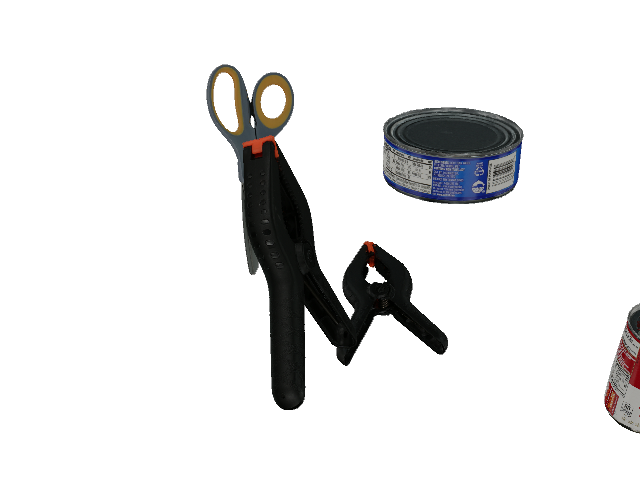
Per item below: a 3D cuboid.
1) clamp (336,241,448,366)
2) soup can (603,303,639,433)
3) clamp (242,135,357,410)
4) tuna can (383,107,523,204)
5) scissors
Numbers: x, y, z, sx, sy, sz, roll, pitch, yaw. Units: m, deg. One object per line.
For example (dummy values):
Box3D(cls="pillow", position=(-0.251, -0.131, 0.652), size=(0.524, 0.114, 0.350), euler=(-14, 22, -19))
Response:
Box3D(cls="clamp", position=(0.078, 0.070, 1.192), size=(0.120, 0.171, 0.039), euler=(4, -43, -3))
Box3D(cls="soup can", position=(0.296, 0.114, 0.949), size=(0.068, 0.102, 0.068), euler=(3, 35, -2))
Box3D(cls="clamp", position=(-0.020, 0.019, 0.875), size=(0.036, 0.210, 0.164), euler=(-12, 2, 20))
Box3D(cls="tuna can", position=(0.081, -0.053, 0.663), size=(0.086, 0.034, 0.086), euler=(0, 25, 0))
Box3D(cls="scissors", position=(-0.054, -0.076, 1.040), size=(0.096, 0.202, 0.016), euler=(-19, 8, -20))
